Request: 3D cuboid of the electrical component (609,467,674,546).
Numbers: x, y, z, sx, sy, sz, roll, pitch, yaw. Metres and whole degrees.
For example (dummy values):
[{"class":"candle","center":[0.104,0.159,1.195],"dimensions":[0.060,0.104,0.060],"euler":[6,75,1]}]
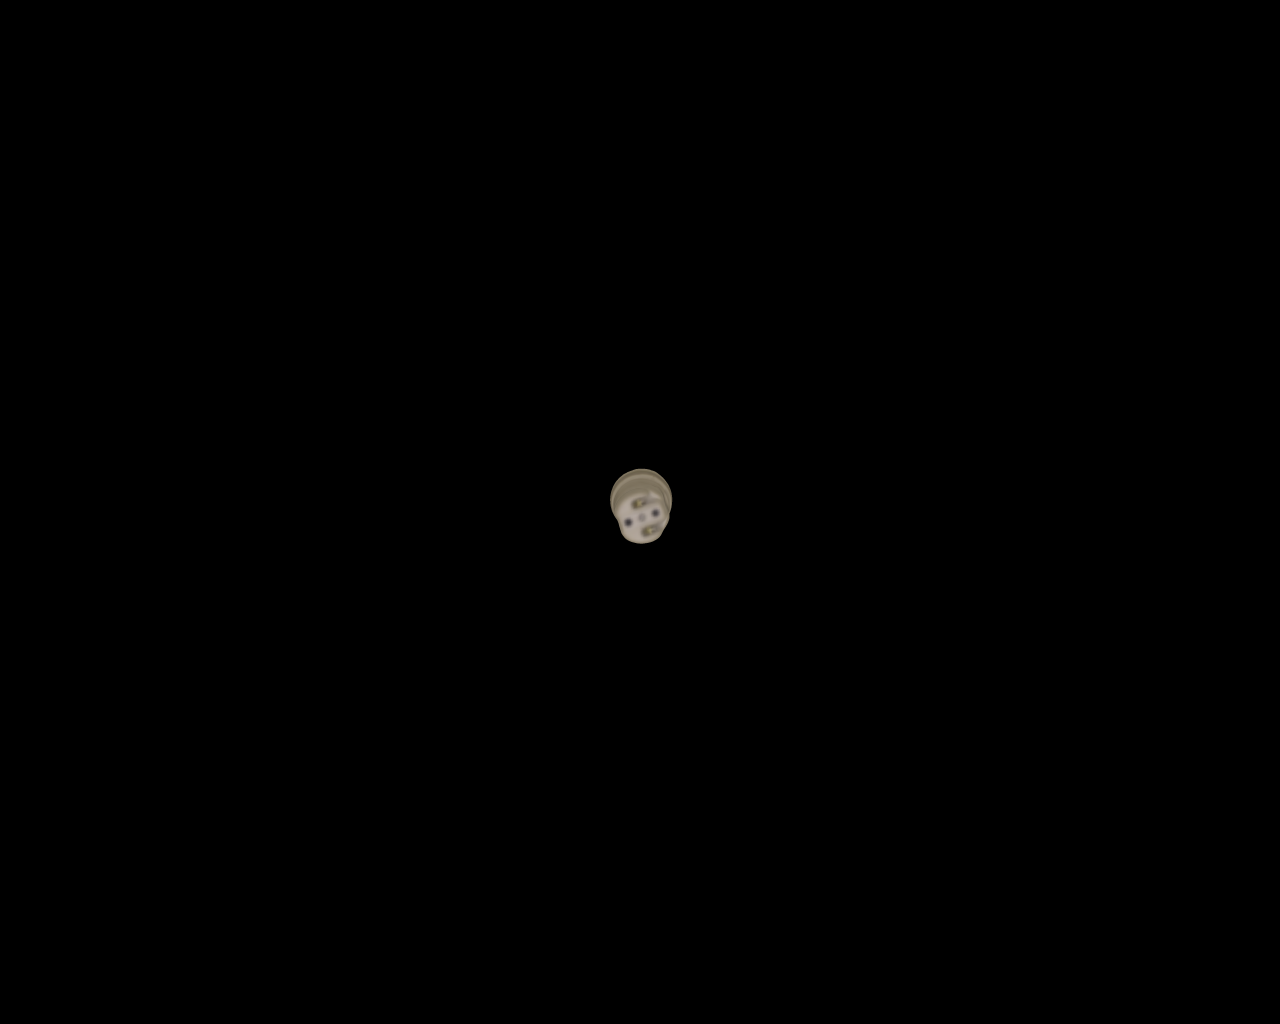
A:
[{"class":"electrical component","center":[0.001,-0.003,0.650],"dimensions":[0.040,0.040,0.046],"euler":[0,16,0]}]
